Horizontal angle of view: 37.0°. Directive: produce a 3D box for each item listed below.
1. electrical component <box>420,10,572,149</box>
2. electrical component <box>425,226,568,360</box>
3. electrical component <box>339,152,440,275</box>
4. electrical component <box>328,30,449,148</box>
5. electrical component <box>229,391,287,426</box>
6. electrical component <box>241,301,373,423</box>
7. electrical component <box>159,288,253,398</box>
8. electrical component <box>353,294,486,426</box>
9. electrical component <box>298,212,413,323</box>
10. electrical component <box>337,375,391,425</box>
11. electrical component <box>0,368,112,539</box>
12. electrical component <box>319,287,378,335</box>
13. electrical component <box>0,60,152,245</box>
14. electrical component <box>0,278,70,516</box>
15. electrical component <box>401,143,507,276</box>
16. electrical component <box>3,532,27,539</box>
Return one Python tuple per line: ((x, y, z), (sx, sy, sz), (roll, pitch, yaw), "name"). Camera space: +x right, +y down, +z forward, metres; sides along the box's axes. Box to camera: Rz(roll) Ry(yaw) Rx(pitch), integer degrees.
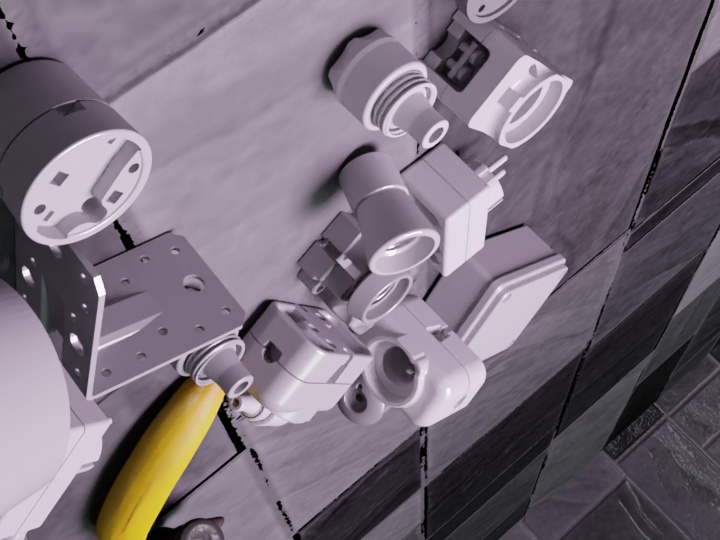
((0.081, -0.108, 0.622), (0.050, 0.055, 0.089), (-51, 158, 18), "electrical component")
((0.107, 0.026, 0.917), (0.109, 0.056, 0.108), (-18, 147, -48), "electrical component")
((0.014, -0.035, 0.623), (0.044, 0.065, 0.044), (-19, 154, -10), "electrical component")
((0.017, -0.087, 0.539), (0.043, 0.062, 0.043), (-37, 158, -18), "electrical component")
((-0.070, 0.093, 0.756), (0.035, 0.035, 0.061), (-50, 156, 15), "electrical component")
((-0.041, 0.062, 0.720), (0.059, 0.054, 0.095), (-51, 158, 10), "electrical component")
((-0.085, 0.044, 0.599), (0.043, 0.062, 0.043), (-37, 158, -18), "electrical component")
((0.040, 0.070, 0.825), (0.059, 0.095, 0.053), (-18, 147, -48), "electrical component")
((0.000, 0.000, 0.679), (0.066, 0.055, 0.048), (-49, 158, 13), "electrical component")
((0.012, 0.100, 0.904), (0.062, 0.048, 0.048), (-24, 152, -56), "electrical component")
((-0.164, 0.092, 0.571), (0.083, 0.047, 0.076), (-53, 157, 22), "electrical component")
((0.007, 0.009, 0.725), (0.062, 0.043, 0.043), (-45, 159, -1), "electrical component")
((-0.114, -0.045, 0.403), (0.055, 0.047, 0.055), (-37, 158, -18), "electrical component")
((-0.161, 0.049, 0.420), (0.060, 0.108, 0.108), (-24, 152, -54), "electrical component")
((0.070, -0.050, 0.722), (0.076, 0.047, 0.083), (-38, 158, -14), "electrical component")
((-0.214, 0.167, 0.638), (0.061, 0.035, 0.035), (-51, 158, 11), "electrical component")
